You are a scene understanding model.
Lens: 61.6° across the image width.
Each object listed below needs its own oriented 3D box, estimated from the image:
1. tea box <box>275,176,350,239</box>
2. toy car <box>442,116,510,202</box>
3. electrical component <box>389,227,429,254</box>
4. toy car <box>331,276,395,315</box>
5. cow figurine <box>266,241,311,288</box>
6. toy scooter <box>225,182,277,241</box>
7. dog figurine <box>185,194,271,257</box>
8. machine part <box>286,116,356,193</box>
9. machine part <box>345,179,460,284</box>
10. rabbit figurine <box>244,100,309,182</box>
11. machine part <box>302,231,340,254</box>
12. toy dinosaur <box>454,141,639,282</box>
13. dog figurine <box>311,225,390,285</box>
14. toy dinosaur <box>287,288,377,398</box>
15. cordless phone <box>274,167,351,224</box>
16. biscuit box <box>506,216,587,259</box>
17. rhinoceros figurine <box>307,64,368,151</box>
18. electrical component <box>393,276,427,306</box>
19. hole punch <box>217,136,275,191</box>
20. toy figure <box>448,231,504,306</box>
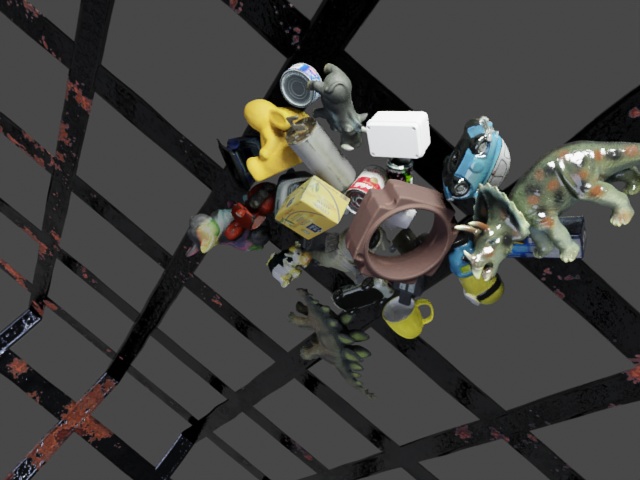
[{"bbox_3d":[-0.020,-0.066,1.161,0.098,0.068,0.169,32,158,-12],"label":"tea box"},{"bbox_3d":[0.299,-0.143,1.004,0.103,0.109,0.161,16,127,-10],"label":"toy car"},{"bbox_3d":[0.210,0.015,1.238,0.078,0.045,0.102,54,141,25],"label":"electrical component"},{"bbox_3d":[0.109,0.143,1.410,0.073,0.056,0.202,45,139,-17],"label":"toy car"},{"bbox_3d":[-0.080,0.053,1.454,0.098,0.068,0.167,45,137,1],"label":"cow figurine"},{"bbox_3d":[-0.162,-0.078,1.292,0.075,0.184,0.135,40,166,4],"label":"toy scooter"},{"bbox_3d":[-0.244,-0.010,1.395,0.109,0.219,0.191,-7,121,42],"label":"dog figurine"},{"bbox_3d":[0.004,-0.177,1.142,0.079,0.079,0.243,-5,145,37],"label":"machine part"},{"bbox_3d":[0.170,-0.011,1.109,0.201,0.087,0.201,13,118,-21],"label":"machine part"},{"bbox_3d":[-0.106,-0.233,1.186,0.162,0.122,0.173,-24,92,42],"label":"rabbit figurine"},{"bbox_3d":[-0.003,-0.004,1.293,0.139,0.039,0.084,22,99,57],"label":"machine part"},{"bbox_3d":[0.411,-0.086,0.909,0.192,0.131,0.405,43,107,-12],"label":"toy dinosaur"},{"bbox_3d":[0.058,0.005,1.303,0.191,0.121,0.172,24,105,39],"label":"dog figurine"},{"bbox_3d":[0.042,0.307,1.567,0.199,0.105,0.470,-1,130,31],"label":"toy dinosaur"},{"bbox_3d":[-0.014,-0.083,1.276,0.184,0.089,0.146,21,135,11],"label":"cordless phone"},{"bbox_3d":[0.414,-0.004,1.065,0.203,0.063,0.059,0,127,35],"label":"biscuit box"},{"bbox_3d":[0.044,-0.258,1.066,0.112,0.073,0.190,32,162,29],"label":"rhinoceros figurine"},{"bbox_3d":[0.219,0.103,1.303,0.075,0.048,0.119,17,134,22],"label":"electrical component"},{"bbox_3d":[-0.179,-0.192,1.301,0.116,0.092,0.142,32,152,56],"label":"hole punch"},{"bbox_3d":[0.335,0.064,1.167,0.089,0.082,0.180,-13,115,36],"label":"toy figure"}]
